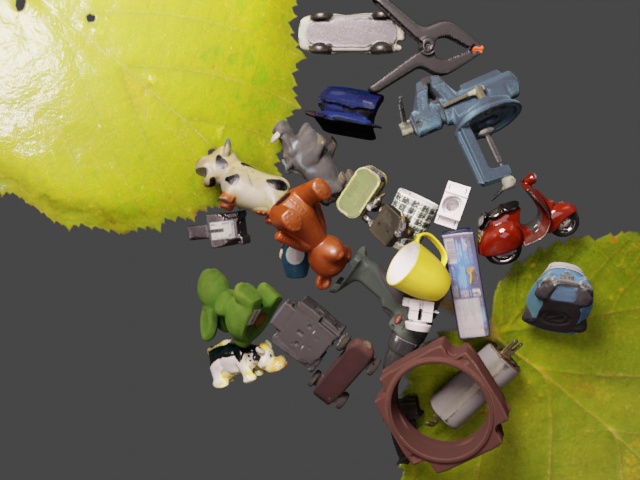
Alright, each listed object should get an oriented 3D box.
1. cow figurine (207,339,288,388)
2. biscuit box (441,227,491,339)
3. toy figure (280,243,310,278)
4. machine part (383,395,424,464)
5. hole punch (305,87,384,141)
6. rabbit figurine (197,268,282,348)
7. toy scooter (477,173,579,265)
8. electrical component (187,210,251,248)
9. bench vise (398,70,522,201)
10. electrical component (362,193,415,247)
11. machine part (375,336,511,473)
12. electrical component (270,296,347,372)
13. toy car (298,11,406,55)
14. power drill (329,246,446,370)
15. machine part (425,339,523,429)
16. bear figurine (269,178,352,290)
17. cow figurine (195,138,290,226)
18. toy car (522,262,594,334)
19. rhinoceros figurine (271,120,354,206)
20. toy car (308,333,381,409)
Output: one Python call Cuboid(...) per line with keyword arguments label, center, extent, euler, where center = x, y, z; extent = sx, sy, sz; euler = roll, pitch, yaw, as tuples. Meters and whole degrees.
Cuboid(label="cow figurine", center=(-0.154, 0.248, 1.132), extent=(0.167, 0.068, 0.098), euler=(-17, 87, 14))
Cuboid(label="biscuit box", center=(0.273, 0.079, 1.009), extent=(0.059, 0.063, 0.202), euler=(-9, 94, 15))
Cuboid(label="toy figure", center=(-0.046, -0.002, 1.079), extent=(0.064, 0.058, 0.154), euler=(-2, 96, -25))
Cuboid(label="machine part", center=(0.173, 0.383, 1.085), extent=(0.084, 0.039, 0.138), euler=(-7, 94, 9))
Cuboid(label="hole punch", center=(0.057, -0.244, 0.996), extent=(0.142, 0.116, 0.092), euler=(16, 93, 10))
Cuboid(label="rabbit figurine", center=(-0.186, 0.132, 1.116), extent=(0.170, 0.121, 0.159), euler=(32, 111, 26))
Cuboid(label="toy scooter", center=(0.356, -0.042, 0.956), extent=(0.184, 0.075, 0.135), euler=(-25, 114, 14))
Cuboid(label="electrical component", center=(-0.210, -0.020, 1.117), extent=(0.119, 0.048, 0.074), euler=(-9, 95, 15))
Cuboid(label="bench vise", center=(0.262, -0.187, 0.939), extent=(0.224, 0.128, 0.240), euler=(-19, 74, -4))
Cuboid(label="electrical component", center=(0.121, -0.034, 0.965), extent=(0.078, 0.045, 0.102), euler=(-51, 58, 24))
Cuboid(label="machine part", center=(0.217, 0.293, 0.964), extent=(0.201, 0.087, 0.201), euler=(-33, 84, 17))
Cuboid(label="electrical component", center=(-0.032, 0.184, 1.098), extent=(0.134, 0.058, 0.115), euler=(36, 102, 6))
Cuboid(label="toy car", center=(0.059, -0.385, 1.004), extent=(0.202, 0.056, 0.073), euler=(3, 103, 10))
Cuboid(label="power drill", center=(0.122, 0.126, 1.043), extent=(0.207, 0.086, 0.232), euler=(35, 102, 11))
Cuboid(label="machine part", center=(0.294, 0.276, 1.023), extent=(0.079, 0.079, 0.243), euler=(41, 104, 5))
Cuboid(label="bear figurine", center=(-0.004, -0.003, 0.998), extent=(0.120, 0.132, 0.195), euler=(-45, 107, -22))
Cuboid(label="cow figurine", center=(-0.154, -0.118, 1.066), extent=(0.195, 0.085, 0.127), euler=(20, 68, -1))
Cuboid(label="toy car", center=(0.423, 0.092, 0.952), extent=(0.109, 0.103, 0.161), euler=(8, 144, 19))
Cuboid(label="rhinoceros figurine", center=(-0.017, -0.156, 1.048), extent=(0.112, 0.073, 0.190), euler=(-36, 90, 26))
Cuboid(label="toy car", center=(0.047, 0.262, 1.073), extent=(0.089, 0.053, 0.202), euler=(34, 129, 5))
